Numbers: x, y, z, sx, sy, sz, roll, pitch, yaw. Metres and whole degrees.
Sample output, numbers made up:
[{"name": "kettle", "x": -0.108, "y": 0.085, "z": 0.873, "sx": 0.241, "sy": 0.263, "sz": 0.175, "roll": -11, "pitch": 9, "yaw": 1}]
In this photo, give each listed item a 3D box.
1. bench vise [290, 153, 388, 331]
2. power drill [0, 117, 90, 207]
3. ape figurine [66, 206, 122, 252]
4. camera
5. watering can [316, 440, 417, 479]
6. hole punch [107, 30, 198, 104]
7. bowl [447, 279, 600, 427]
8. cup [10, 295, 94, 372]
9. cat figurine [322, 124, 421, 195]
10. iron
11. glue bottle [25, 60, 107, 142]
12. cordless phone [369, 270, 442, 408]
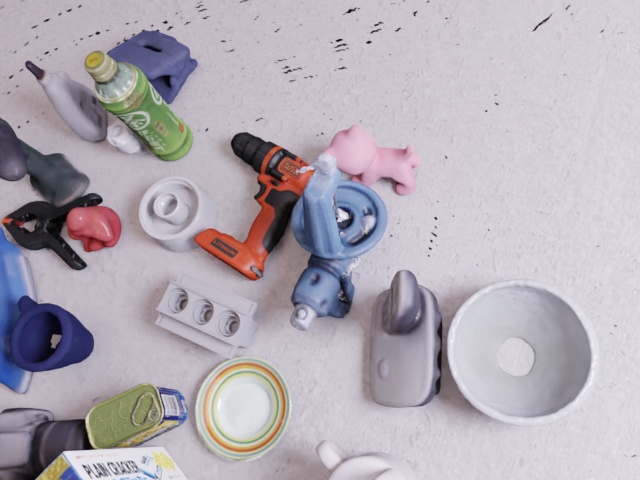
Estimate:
[{"name": "bench vise", "x": 0.018, "y": 0.002, "z": 0.690, "sx": 0.121, "sy": 0.220, "sz": 0.207, "roll": -1, "pitch": 72, "yaw": 12}, {"name": "power drill", "x": -0.441, "y": -0.123, "z": 0.839, "sx": 0.229, "sy": 0.209, "sz": 0.076, "roll": 38, "pitch": 83, "yaw": 21}, {"name": "ape figurine", "x": -0.340, "y": -0.021, "z": 0.846, "sx": 0.077, "sy": 0.092, "sz": 0.076, "roll": 29, "pitch": 80, "yaw": 20}, {"name": "camera", "x": -0.360, "y": 0.289, "z": 0.742, "sx": 0.136, "sy": 0.101, "sz": 0.143, "roll": -8, "pitch": 71, "yaw": 10}, {"name": "watering can", "x": 0.059, "y": 0.284, "z": 0.602, "sx": 0.172, "sy": 0.194, "sz": 0.101, "roll": 22, "pitch": 78, "yaw": 18}, {"name": "hole punch", "x": -0.270, "y": -0.292, "z": 0.920, "sx": 0.108, "sy": 0.091, "sz": 0.101, "roll": 26, "pitch": 79, "yaw": 19}, {"name": "bowl", "x": 0.234, "y": 0.135, "z": 0.677, "sx": 0.167, "sy": 0.075, "sz": 0.167, "roll": -4, "pitch": 71, "yaw": 11}, {"name": "cup", "x": -0.369, "y": 0.132, "z": 0.800, "sx": 0.092, "sy": 0.095, "sz": 0.117, "roll": -40, "pitch": 68, "yaw": -2}, {"name": "cat figurine", "x": 0.068, "y": -0.114, "z": 0.773, "sx": 0.127, "sy": 0.118, "sz": 0.067, "roll": 4, "pitch": 73, "yaw": 14}, {"name": "iron", "x": -0.493, "y": 0.094, "z": 0.814, "sx": 0.118, "sy": 0.142, "sz": 0.258, "roll": -28, "pitch": 68, "yaw": 2}, {"name": "glue bottle", "x": -0.390, "y": -0.222, "z": 0.879, "sx": 0.037, "sy": 0.173, "sz": 0.078, "roll": -10, "pitch": 70, "yaw": 9}, {"name": "cordless phone", "x": 0.093, "y": 0.114, "z": 0.655, "sx": 0.094, "sy": 0.185, "sz": 0.147, "roll": -3, "pitch": 71, "yaw": 12}]
